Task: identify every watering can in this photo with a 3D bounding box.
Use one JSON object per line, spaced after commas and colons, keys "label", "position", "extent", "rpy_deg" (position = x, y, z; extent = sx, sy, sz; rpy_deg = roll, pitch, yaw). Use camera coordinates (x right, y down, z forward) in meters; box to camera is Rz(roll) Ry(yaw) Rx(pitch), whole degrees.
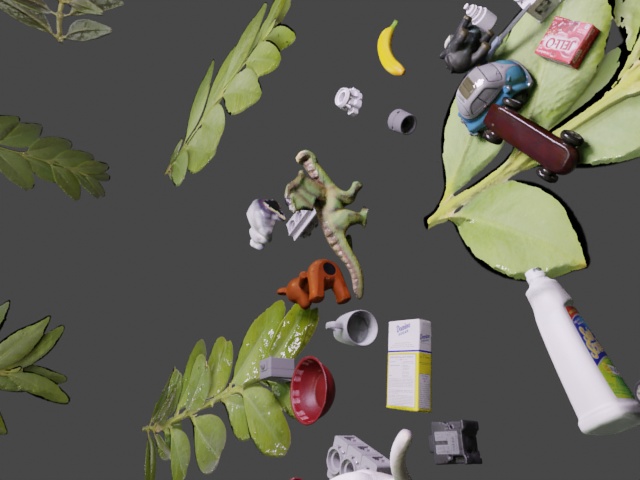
{"label": "watering can", "position": [0.120, 0.452, 0.897], "extent": [0.341, 0.223, 0.106], "rpy_deg": [-52, 20, 31]}

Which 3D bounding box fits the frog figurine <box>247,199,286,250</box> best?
{"label": "frog figurine", "position": [-0.199, -0.052, 1.696], "extent": [0.158, 0.122, 0.139], "rpy_deg": [-51, 57, 15]}

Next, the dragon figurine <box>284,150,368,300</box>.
{"label": "dragon figurine", "position": [0.004, -0.065, 1.283], "extent": [0.120, 0.241, 0.420], "rpy_deg": [-39, 45, 38]}
